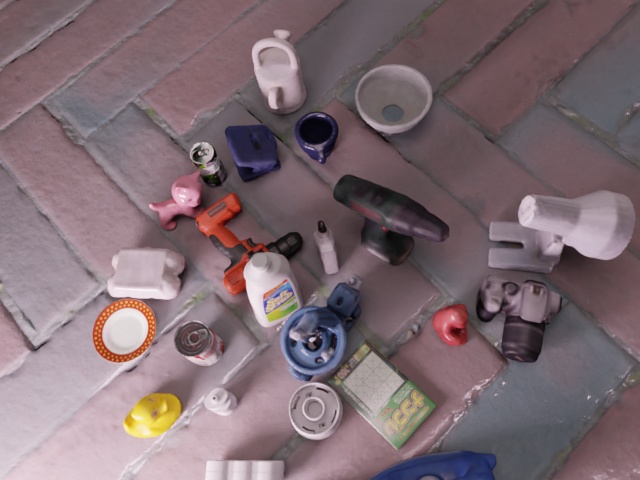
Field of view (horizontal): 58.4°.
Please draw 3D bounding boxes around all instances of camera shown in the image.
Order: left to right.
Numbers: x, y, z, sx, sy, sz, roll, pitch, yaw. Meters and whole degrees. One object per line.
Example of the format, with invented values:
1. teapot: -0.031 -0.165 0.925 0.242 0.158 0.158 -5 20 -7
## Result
1. camera: 0.357 0.144 1.040 0.143 0.101 0.137 13 70 10

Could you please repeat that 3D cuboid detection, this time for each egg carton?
1. egg carton: -0.349 0.068 1.154 0.150 0.069 0.107 1 68 6

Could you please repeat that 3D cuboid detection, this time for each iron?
1. iron: 0.171 0.410 0.927 0.258 0.141 0.118 -8 67 2

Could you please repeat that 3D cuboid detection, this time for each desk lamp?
1. desk lamp: 0.426 -0.015 1.037 0.203 0.214 0.118 4 68 7

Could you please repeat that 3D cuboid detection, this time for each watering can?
1. watering can: -0.092 -0.374 1.241 0.101 0.194 0.172 -16 67 -1

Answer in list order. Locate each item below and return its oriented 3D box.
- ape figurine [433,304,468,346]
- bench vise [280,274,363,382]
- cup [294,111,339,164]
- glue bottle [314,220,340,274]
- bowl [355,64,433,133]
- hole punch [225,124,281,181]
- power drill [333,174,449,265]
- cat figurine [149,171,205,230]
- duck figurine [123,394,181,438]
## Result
1. ape figurine: 0.247 0.149 1.053 0.076 0.092 0.078 31 74 16
2. bench vise: -0.003 0.138 1.011 0.121 0.220 0.207 14 70 11
3. cup: -0.001 -0.200 1.216 0.091 0.095 0.117 -13 67 0
4. glue bottle: 0.010 0.004 1.090 0.037 0.173 0.078 -18 67 -2
5. bowl: 0.160 -0.296 1.250 0.167 0.075 0.167 -2 68 5
6. hole punch: -0.143 -0.199 1.231 0.101 0.091 0.108 -21 68 -3
7. power drill: 0.132 -0.031 1.073 0.229 0.208 0.076 31 74 16
8. cat figurine: -0.291 -0.087 1.185 0.128 0.118 0.067 -25 68 -5
9. duck figurine: -0.313 0.316 1.041 0.104 0.086 0.077 -25 68 -5
